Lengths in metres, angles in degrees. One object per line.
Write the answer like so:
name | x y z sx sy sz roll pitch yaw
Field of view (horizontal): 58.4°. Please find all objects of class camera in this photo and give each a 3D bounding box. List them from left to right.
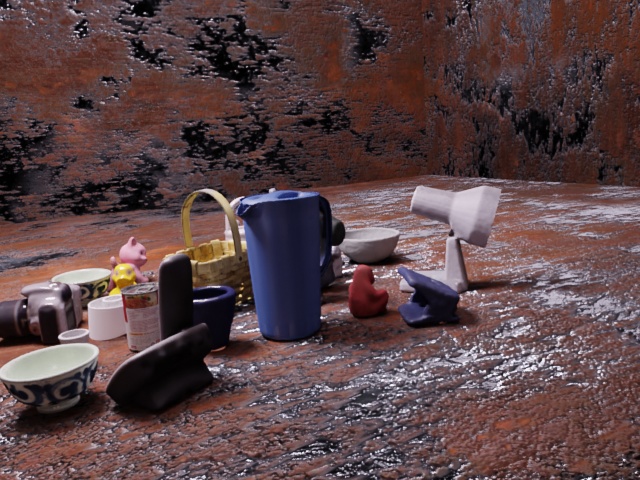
camera | -0.523 0.127 1.056 0.137 0.101 0.143 -6 11 -8

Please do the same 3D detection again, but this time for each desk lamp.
desk lamp | 0.263 -0.005 1.159 0.202 0.213 0.118 -1 11 17

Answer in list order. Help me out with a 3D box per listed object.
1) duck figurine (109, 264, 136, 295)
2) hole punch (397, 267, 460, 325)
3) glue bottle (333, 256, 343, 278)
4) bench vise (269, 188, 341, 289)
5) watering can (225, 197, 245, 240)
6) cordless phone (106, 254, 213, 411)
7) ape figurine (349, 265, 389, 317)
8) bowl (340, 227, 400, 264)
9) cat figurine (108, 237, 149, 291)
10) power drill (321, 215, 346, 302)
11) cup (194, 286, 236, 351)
duck figurine | -0.420 0.093 1.239 0.077 0.086 0.104 -6 11 -11
hole punch | 0.189 0.092 1.004 0.101 0.091 0.108 -5 11 -5
glue bottle | 0.012 0.005 1.309 0.078 0.173 0.037 -13 14 -40
bench vise | -0.044 -0.006 1.259 0.207 0.220 0.122 -1 11 18
watering can | -0.187 -0.009 1.401 0.172 0.194 0.101 5 14 41
cordless phone | -0.216 0.118 0.765 0.093 0.185 0.148 2 12 27
ape figurine | 0.083 0.090 1.049 0.076 0.092 0.077 -13 14 -38
bowl | 0.123 0.018 1.463 0.167 0.075 0.167 -4 11 1
cat figurine | -0.462 0.053 1.380 0.067 0.118 0.128 0 11 18
power drill | -0.056 0.023 1.141 0.228 0.208 0.076 2 12 28
cup | -0.189 0.129 0.939 0.117 0.095 0.092 5 14 38
